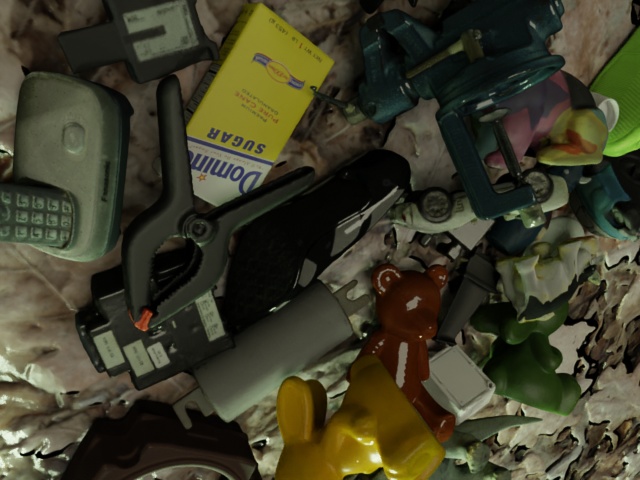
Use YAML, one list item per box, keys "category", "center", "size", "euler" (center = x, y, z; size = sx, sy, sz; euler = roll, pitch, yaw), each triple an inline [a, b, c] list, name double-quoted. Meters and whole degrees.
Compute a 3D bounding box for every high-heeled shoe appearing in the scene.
- category: "high-heeled shoe"
  center: [-0.001, -0.002, 0.594]
  size: [0.248, 0.086, 0.145]
  euler: [-47, 161, 20]

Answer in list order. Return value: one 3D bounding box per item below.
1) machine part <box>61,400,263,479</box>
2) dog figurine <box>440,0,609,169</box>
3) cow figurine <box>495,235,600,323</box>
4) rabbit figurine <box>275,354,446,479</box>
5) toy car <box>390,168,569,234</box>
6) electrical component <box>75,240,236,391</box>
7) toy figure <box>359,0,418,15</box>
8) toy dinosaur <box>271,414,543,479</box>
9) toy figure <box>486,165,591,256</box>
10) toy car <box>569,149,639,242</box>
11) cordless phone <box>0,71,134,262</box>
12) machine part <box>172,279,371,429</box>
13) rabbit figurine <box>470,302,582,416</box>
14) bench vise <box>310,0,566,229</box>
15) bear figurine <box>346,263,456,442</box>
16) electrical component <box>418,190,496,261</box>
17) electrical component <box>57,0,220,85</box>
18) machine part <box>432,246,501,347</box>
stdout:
- category: "machine part"
  center: [-0.177, 0.291, 0.590]
  size: [0.201, 0.087, 0.201]
  euler: [26, 98, -33]
- category: "dog figurine"
  center: [0.226, -0.190, 0.586]
  size: [0.192, 0.108, 0.219]
  euler: [-4, 108, -4]
- category: "cow figurine"
  center: [0.319, 0.049, 0.720]
  size: [0.167, 0.068, 0.098]
  euler: [-15, 92, -26]
- category: "rabbit figurine"
  center: [0.019, 0.207, 0.547]
  size: [0.173, 0.162, 0.121]
  euler: [-42, 158, 0]
- category: "toy car"
  center: [0.179, -0.042, 0.614]
  size: [0.202, 0.073, 0.056]
  euler: [-11, 93, -6]
- category: "electrical component"
  center: [-0.164, 0.076, 0.529]
  size: [0.134, 0.058, 0.114]
  euler: [-20, 115, -19]
- category: "toy figure"
  center: [0.112, -0.287, 0.507]
  size: [0.180, 0.089, 0.082]
  euler: [-38, 129, -11]
- category: "toy dinosaur"
  center: [0.117, 0.305, 0.716]
  size: [0.405, 0.192, 0.131]
  euler: [-10, 103, -41]
- category: "toy figure"
  center: [0.284, -0.049, 0.705]
  size: [0.064, 0.058, 0.154]
  euler: [44, 89, -14]
- category: "toy car"
  center: [0.396, -0.058, 0.727]
  size: [0.109, 0.162, 0.103]
  euler: [-3, 153, -16]
- category: "cordless phone"
  center: [-0.248, -0.063, 0.419]
  size: [0.184, 0.089, 0.146]
  euler: [5, 107, -24]
- category: "machine part"
  center: [-0.052, 0.118, 0.591]
  size: [0.243, 0.079, 0.079]
  euler: [-33, 121, -11]
- category: "rabbit figurine"
  center: [0.290, 0.142, 0.771]
  size: [0.159, 0.121, 0.170]
  euler: [23, 83, -24]
- category: "bench vise"
  center: [0.134, -0.116, 0.507]
  size: [0.224, 0.129, 0.240]
  euler: [-23, 89, 18]
- category: "bear figurine"
  center: [0.109, 0.133, 0.650]
  size: [0.120, 0.132, 0.195]
  euler: [5, 113, -27]
- category: "electrical component"
  center: [0.179, -0.018, 0.676]
  size: [0.078, 0.045, 0.102]
  euler: [33, 90, -4]
- category: "electrical component"
  center: [-0.150, -0.168, 0.445]
  size: [0.119, 0.048, 0.074]
  euler: [-26, 118, -15]
- category: "machine part"
  center: [0.196, 0.081, 0.725]
  size: [0.084, 0.039, 0.139]
  euler: [30, 93, -38]
